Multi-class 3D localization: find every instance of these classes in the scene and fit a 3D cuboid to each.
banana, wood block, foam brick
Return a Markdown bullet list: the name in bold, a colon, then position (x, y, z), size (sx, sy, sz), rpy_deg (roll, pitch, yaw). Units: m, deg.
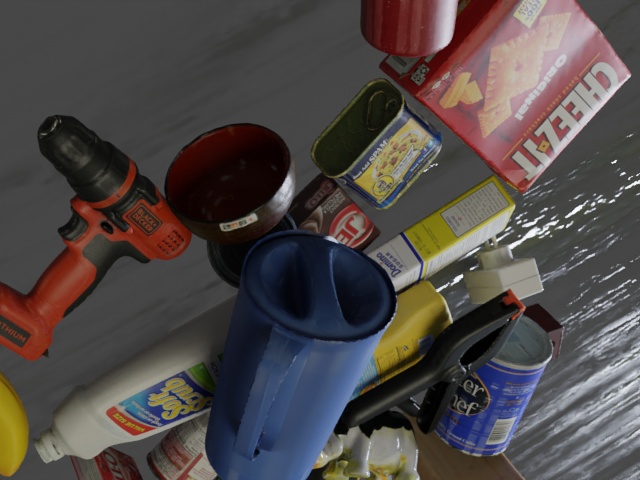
- **banana**: position (-0.308, 0.147, 0.966), size (0.069, 0.037, 0.197), rpy_deg (-24, 134, 4)
- **wood block**: position (0.174, 0.291, 1.264), size (0.090, 0.206, 0.091), rpy_deg (-21, 133, -18)
- **foam brick**: position (0.244, 0.120, 1.285), size (0.078, 0.051, 0.053), rpy_deg (-17, 131, -21)

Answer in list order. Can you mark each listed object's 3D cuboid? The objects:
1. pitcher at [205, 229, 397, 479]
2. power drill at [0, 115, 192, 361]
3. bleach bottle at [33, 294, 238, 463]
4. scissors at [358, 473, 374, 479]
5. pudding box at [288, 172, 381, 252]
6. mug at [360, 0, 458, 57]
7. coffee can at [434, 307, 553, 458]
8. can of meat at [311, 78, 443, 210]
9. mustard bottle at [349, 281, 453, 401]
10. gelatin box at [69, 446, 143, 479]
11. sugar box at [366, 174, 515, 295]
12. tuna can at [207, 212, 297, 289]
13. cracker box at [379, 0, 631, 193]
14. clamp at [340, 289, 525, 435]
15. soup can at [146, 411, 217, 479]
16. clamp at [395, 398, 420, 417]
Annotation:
- **pitcher**: position (-0.033, 0.125, 0.946), size (0.149, 0.145, 0.243), rpy_deg (-7, 135, -29)
- **power drill**: position (-0.219, 0.003, 0.892), size (0.187, 0.057, 0.184), rpy_deg (-41, 135, 1)
- **bleach bottle**: position (-0.157, 0.148, 1.044), size (0.250, 0.068, 0.102), rpy_deg (-29, 134, -7)
- **scissors**: position (-0.002, 0.336, 1.321), size (0.202, 0.016, 0.096), rpy_deg (-47, 133, 7)
- **pudding box**: position (-0.007, 0.001, 1.040), size (0.113, 0.039, 0.090), rpy_deg (-43, 135, 3)
- **mug**: position (0.081, -0.215, 0.905), size (0.117, 0.093, 0.081), rpy_deg (-53, 155, -41)
- **coffee can**: position (0.191, 0.160, 1.211), size (0.102, 0.103, 0.140), rpy_deg (-5, 128, -30)
- **can of meat**: position (0.056, -0.087, 1.001), size (0.102, 0.057, 0.083), rpy_deg (-48, 137, 9)
- **mustard bottle**: position (0.045, 0.122, 1.101), size (0.191, 0.058, 0.096), rpy_deg (-29, 142, -13)
- **gelatin box**: position (-0.206, 0.244, 1.066), size (0.030, 0.089, 0.073), rpy_deg (-44, 135, 6)
- **sugar box**: position (0.111, 0.007, 1.094), size (0.176, 0.048, 0.093), rpy_deg (-29, 165, -8)
- **tuna can**: position (-0.061, 0.004, 0.978), size (0.086, 0.034, 0.086), rpy_deg (0, 95, -2)
- **cracker box**: position (0.182, -0.161, 1.013), size (0.164, 0.072, 0.213), rpy_deg (-48, 135, 9)
- **clamp**: position (0.123, 0.130, 1.095), size (0.164, 0.036, 0.210), rpy_deg (8, 129, -49)
- **soup can**: position (-0.122, 0.210, 1.109), size (0.102, 0.069, 0.068), rpy_deg (-48, 135, 7)
- **clamp**: position (0.087, 0.150, 1.219), size (0.171, 0.039, 0.120), rpy_deg (11, 110, -45)
